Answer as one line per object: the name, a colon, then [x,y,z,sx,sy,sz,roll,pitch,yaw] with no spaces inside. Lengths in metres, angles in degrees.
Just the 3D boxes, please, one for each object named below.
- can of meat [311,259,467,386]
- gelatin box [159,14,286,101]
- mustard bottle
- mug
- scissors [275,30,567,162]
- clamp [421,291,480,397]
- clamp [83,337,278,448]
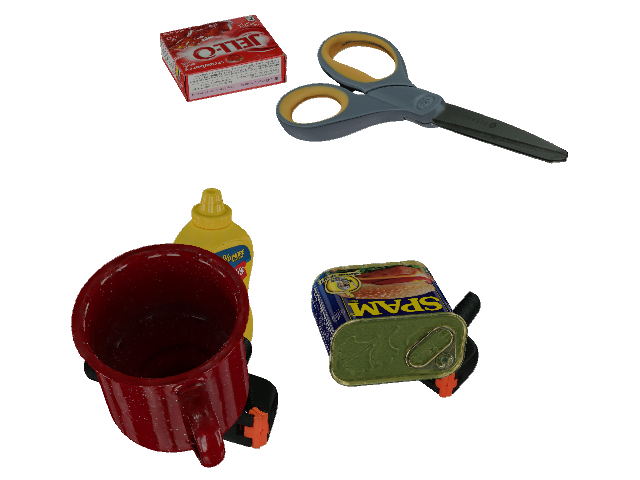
can of meat: [0.048,0.059,0.800,0.102,0.057,0.084,-4,29,-11]
gelatin box: [-0.081,-0.153,0.888,0.089,0.030,0.073,-15,42,-16]
mustard bottle: [-0.114,0.035,1.113,0.096,0.192,0.058,-19,34,-36]
mug: [-0.077,0.071,0.577,0.093,0.117,0.081,-22,-38,-16]
scissors: [0.044,-0.068,0.621,0.096,0.016,0.202,-37,44,-6]
clamp: [0.123,0.096,1.076,0.120,0.039,0.171,-9,31,-9]
clamp: [-0.091,0.126,0.934,0.164,0.036,0.210,-8,16,-36]
